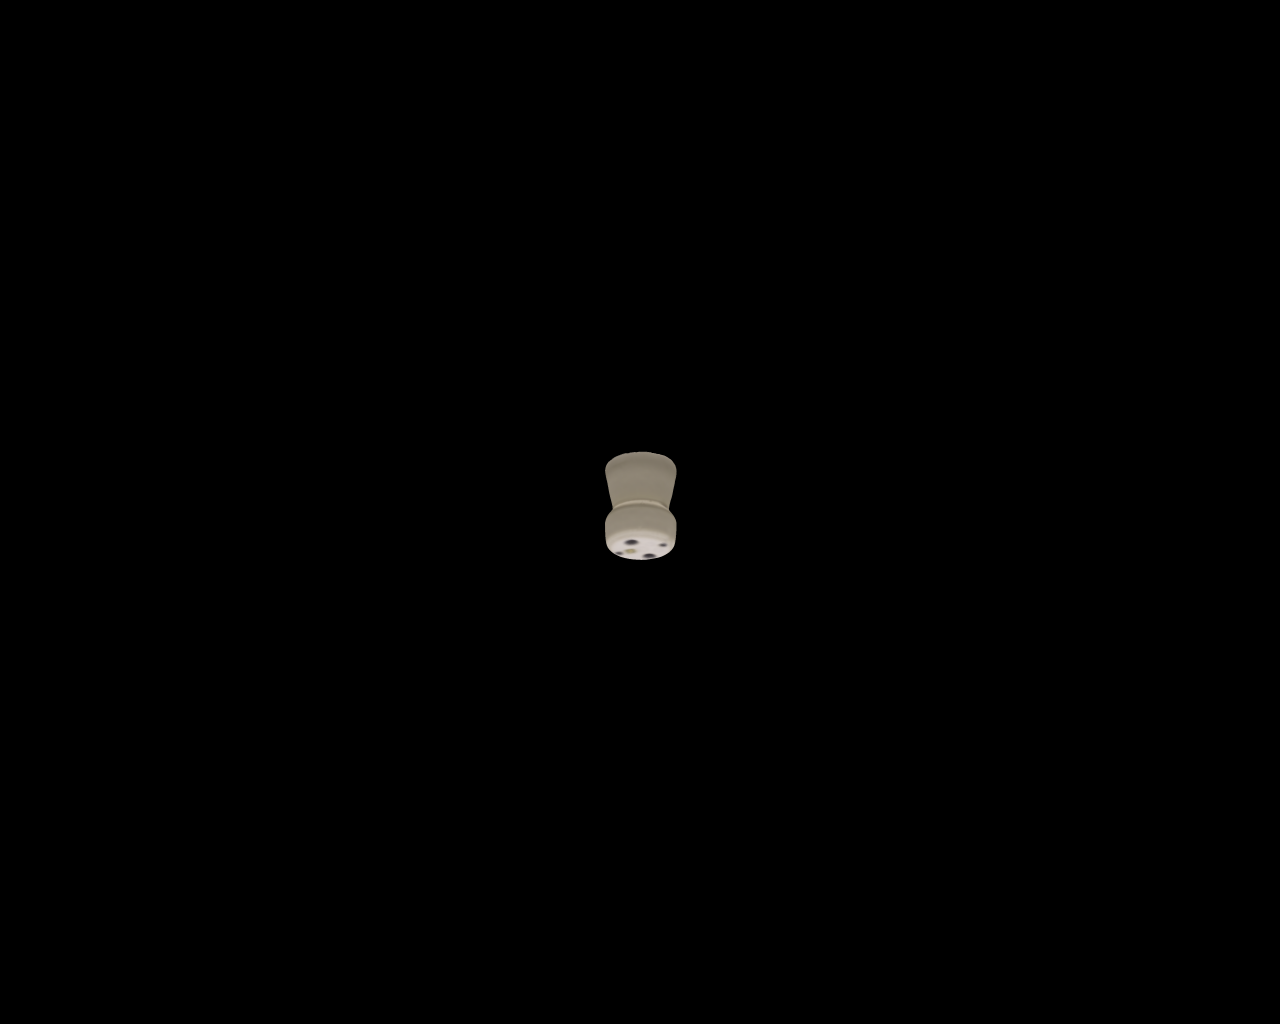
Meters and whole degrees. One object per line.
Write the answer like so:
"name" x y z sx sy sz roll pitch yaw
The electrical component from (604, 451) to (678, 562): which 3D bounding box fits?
"electrical component" 0.001 -0.003 0.650 0.045 0.055 0.044 0 -25 0
